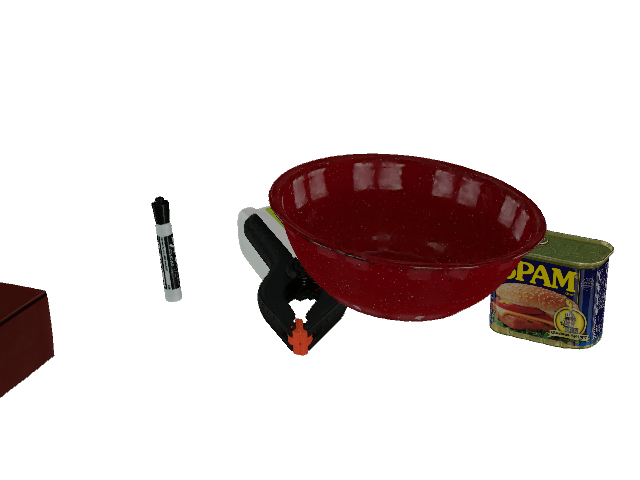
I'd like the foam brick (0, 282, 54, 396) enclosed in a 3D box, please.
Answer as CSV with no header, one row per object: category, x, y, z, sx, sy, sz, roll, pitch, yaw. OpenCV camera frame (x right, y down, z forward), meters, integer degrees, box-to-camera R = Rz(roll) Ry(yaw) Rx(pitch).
foam brick,-0.226,0.068,0.719,0.053,0.051,0.078,10,28,25

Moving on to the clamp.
clamp,-0.023,0.029,0.948,0.120,0.039,0.171,0,38,14

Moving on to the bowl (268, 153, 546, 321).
bowl,0.048,0.002,0.630,0.162,0.055,0.162,4,25,-2

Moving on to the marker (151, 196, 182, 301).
marker,-0.169,0.010,1.175,0.020,0.121,0.020,-4,22,2

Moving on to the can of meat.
can of meat,0.196,0.041,0.921,0.102,0.084,0.057,12,25,30

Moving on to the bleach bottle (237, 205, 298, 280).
bleach bottle,0.043,-0.024,1.157,0.250,0.068,0.103,-19,43,-23
